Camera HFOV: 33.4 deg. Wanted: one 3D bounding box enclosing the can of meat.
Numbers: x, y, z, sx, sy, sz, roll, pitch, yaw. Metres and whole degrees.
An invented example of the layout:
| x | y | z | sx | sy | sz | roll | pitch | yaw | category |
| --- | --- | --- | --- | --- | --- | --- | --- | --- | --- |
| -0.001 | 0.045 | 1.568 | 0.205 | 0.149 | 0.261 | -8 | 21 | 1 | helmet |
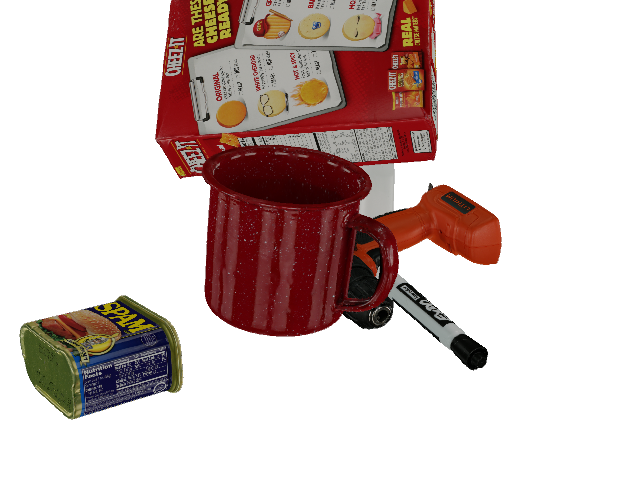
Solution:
| x | y | z | sx | sy | sz | roll | pitch | yaw | category |
| --- | --- | --- | --- | --- | --- | --- | --- | --- | --- |
| -0.163 | 0.085 | 0.785 | 0.083 | 0.057 | 0.102 | -14 | 21 | -34 | can of meat |

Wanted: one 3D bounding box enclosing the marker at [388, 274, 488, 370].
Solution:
| x | y | z | sx | sy | sz | roll | pitch | yaw | category |
| --- | --- | --- | --- | --- | --- | --- | --- | --- | --- |
| 0.084 | 0.060 | 0.791 | 0.020 | 0.020 | 0.121 | 0 | 25 | -31 | marker |

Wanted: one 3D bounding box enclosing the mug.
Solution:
| x | y | z | sx | sy | sz | roll | pitch | yaw | category |
| --- | --- | --- | --- | --- | --- | --- | --- | --- | --- |
| -0.011 | 0.003 | 0.589 | 0.117 | 0.081 | 0.093 | 16 | 26 | 21 | mug |

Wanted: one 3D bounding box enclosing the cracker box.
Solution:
| x | y | z | sx | sy | sz | roll | pitch | yaw | category |
| --- | --- | --- | --- | --- | --- | --- | --- | --- | --- |
| -0.014 | -0.139 | 0.859 | 0.214 | 0.164 | 0.072 | -4 | -29 | 10 | cracker box |

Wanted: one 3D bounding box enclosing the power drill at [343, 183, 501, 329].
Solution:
| x | y | z | sx | sy | sz | roll | pitch | yaw | category |
| --- | --- | --- | --- | --- | --- | --- | --- | --- | --- |
| 0.070 | 0.011 | 0.985 | 0.187 | 0.057 | 0.185 | -14 | 30 | -23 | power drill |

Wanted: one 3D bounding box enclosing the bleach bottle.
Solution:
| x | y | z | sx | sy | sz | roll | pitch | yaw | category |
| --- | --- | --- | --- | --- | --- | --- | --- | --- | --- |
| 0.051 | -0.047 | 1.236 | 0.068 | 0.251 | 0.103 | -2 | 22 | -21 | bleach bottle |
